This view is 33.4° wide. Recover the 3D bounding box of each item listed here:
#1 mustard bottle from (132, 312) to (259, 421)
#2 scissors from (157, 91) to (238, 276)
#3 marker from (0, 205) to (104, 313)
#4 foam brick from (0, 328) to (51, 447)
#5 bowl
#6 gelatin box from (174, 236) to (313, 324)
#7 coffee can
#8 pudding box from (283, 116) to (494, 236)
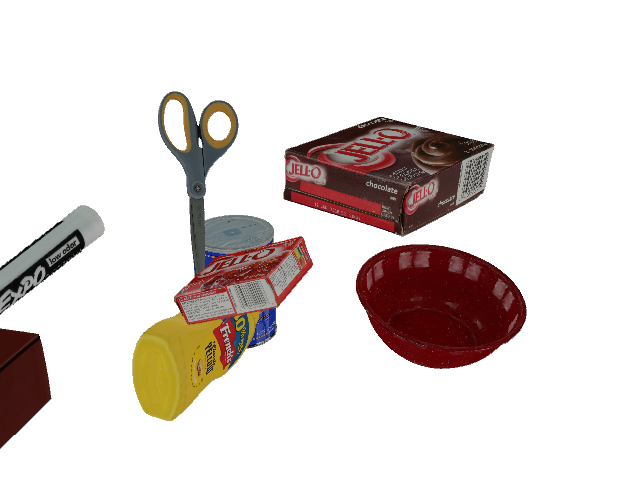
[{"bbox_3d":[-0.118,0.103,1.112,0.058,0.096,0.191,11,25,24],"label":"mustard bottle"},{"bbox_3d":[-0.117,-0.066,1.141,0.096,0.202,0.016,-16,-4,-22],"label":"scissors"},{"bbox_3d":[-0.151,0.022,0.513,0.020,0.020,0.121,0,33,40],"label":"marker"},{"bbox_3d":[-0.222,0.099,0.697,0.053,0.051,0.078,6,29,23],"label":"foam brick"},{"bbox_3d":[0.109,0.071,1.010,0.162,0.055,0.162,6,34,-4],"label":"bowl"},{"bbox_3d":[-0.060,0.031,0.841,0.089,0.030,0.073,-13,19,29],"label":"gelatin box"},{"bbox_3d":[-0.108,0.051,1.344,0.103,0.140,0.103,-1,25,0],"label":"coffee can"},{"bbox_3d":[0.044,-0.044,0.678,0.090,0.039,0.113,19,25,31],"label":"pudding box"}]
